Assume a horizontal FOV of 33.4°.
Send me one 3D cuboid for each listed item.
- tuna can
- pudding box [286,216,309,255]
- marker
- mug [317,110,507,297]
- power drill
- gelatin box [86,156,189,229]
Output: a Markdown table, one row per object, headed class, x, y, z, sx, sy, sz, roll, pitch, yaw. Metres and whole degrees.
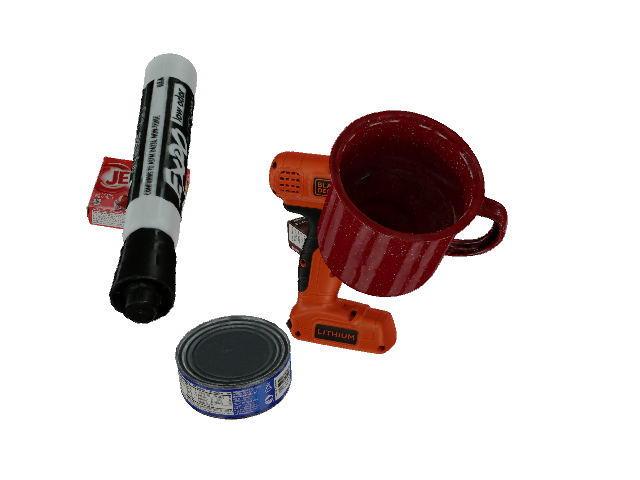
| class | x | y | z | sx | sy | sz | roll | pitch | yaw |
| --- | --- | --- | --- | --- | --- | --- | --- | --- | --- |
| tuna can | -0.064 | 0.095 | 0.799 | 0.086 | 0.034 | 0.086 | -2 | 32 | 1 |
| pudding box | 0.032 | -0.005 | 1.207 | 0.113 | 0.039 | 0.090 | -19 | 30 | -26 |
| marker | -0.052 | -0.020 | 0.345 | 0.020 | 0.020 | 0.121 | 0 | 43 | -3 |
| mug | 0.055 | -0.016 | 0.652 | 0.117 | 0.093 | 0.082 | 10 | -33 | -6 |
| power drill | 0.040 | 0.010 | 1.012 | 0.185 | 0.188 | 0.057 | 9 | 20 | 17 |
| gelatin box | -0.180 | -0.045 | 1.058 | 0.089 | 0.073 | 0.030 | 9 | -44 | -1 |
